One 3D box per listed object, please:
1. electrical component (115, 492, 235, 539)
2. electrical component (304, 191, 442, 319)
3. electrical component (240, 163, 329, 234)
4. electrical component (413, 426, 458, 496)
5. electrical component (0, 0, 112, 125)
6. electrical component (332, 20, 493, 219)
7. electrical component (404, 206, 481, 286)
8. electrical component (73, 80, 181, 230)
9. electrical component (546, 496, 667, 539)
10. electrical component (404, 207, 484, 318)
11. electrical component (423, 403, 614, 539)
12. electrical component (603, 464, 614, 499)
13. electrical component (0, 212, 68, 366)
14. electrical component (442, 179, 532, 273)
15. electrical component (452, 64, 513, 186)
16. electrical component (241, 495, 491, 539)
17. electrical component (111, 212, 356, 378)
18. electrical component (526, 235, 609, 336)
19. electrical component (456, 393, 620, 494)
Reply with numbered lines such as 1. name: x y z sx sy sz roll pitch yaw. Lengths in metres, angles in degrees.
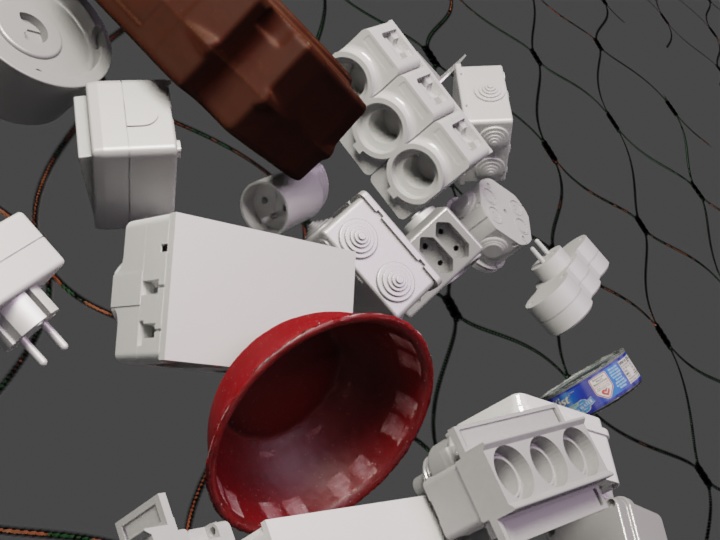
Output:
1. electrical component: -0.097 0.165 0.581 0.064 0.042 0.081 5 56 -51
2. electrical component: 0.000 0.000 0.797 0.048 0.100 0.099 -43 94 -26
3. electrical component: -0.052 -0.057 0.834 0.043 0.043 0.081 54 34 3
4. electrical component: 0.065 0.144 0.769 0.048 0.062 0.048 30 39 -28
5. electrical component: -0.224 -0.144 0.699 0.108 0.060 0.108 30 40 -29
6. electrical component: 0.031 -0.132 0.958 0.150 0.089 0.062 53 34 2
7. electrical component: 0.070 -0.024 0.949 0.065 0.044 0.044 51 34 8
8. electrical component: -0.152 -0.070 0.699 0.061 0.096 0.061 -4 57 -15
9. electrical component: 0.195 0.239 0.820 0.057 0.078 0.113 27 41 -35
10. electrical component: 0.049 -0.007 0.889 0.047 0.083 0.076 47 -4 -7
11. electrical component: 0.103 0.137 0.707 0.121 0.063 0.078 -2 61 -49
12. electrical component: 0.195 0.184 0.904 0.044 0.044 0.065 45 30 -10
13. electrical component: -0.194 0.020 0.596 0.076 0.047 0.065 49 34 -4
14. electrical component: 0.119 -0.042 1.012 0.080 0.051 0.080 30 40 -29
15. electrical component: 0.120 -0.144 1.067 0.048 0.099 0.099 -2 50 -1
16. electrical component: 0.010 0.202 0.654 0.186 0.060 0.105 5 56 -47
17. electrical component: -0.079 0.022 0.698 0.150 0.062 0.089 12 77 -44
18. electrical component: 0.194 0.001 1.058 0.073 0.052 0.138 48 34 -5
19. electrical component: 0.137 0.145 0.839 0.113 0.078 0.057 21 47 -37
